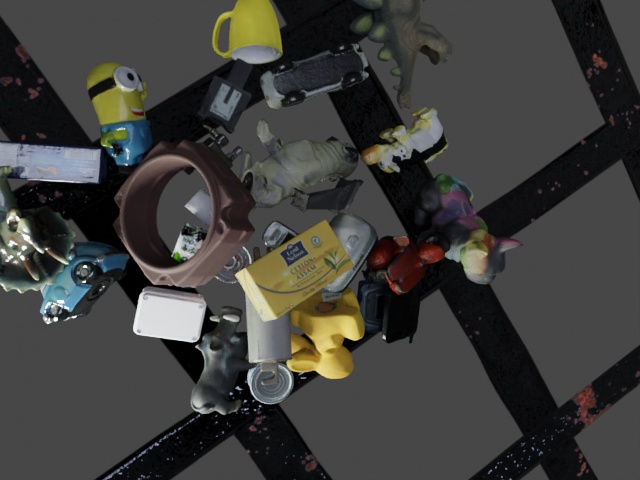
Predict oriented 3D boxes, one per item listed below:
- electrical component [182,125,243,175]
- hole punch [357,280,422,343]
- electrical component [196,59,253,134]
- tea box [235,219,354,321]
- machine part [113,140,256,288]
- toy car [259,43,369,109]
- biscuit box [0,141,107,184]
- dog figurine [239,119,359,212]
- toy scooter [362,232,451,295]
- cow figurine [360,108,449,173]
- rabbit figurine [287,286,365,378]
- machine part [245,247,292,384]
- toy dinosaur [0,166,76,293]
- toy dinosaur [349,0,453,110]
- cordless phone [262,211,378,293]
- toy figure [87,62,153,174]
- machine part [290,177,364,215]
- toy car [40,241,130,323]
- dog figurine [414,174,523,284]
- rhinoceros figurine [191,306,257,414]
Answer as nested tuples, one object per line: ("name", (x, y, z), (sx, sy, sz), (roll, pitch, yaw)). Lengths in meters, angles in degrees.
("electrical component", (-0.195, -0.149, 0.938), (0.102, 0.045, 0.078), (-45, 134, -2))
("hole punch", (0.133, 0.132, 1.045), (0.116, 0.092, 0.142), (-3, 97, -45))
("electrical component", (-0.159, -0.251, 0.928), (0.075, 0.048, 0.119), (22, 91, -16))
("tea box", (-0.041, 0.050, 0.891), (0.170, 0.068, 0.098), (-34, 92, -26))
("machine part", (-0.219, -0.041, 0.854), (0.201, 0.087, 0.201), (-45, 72, 17))
("toy car", (-0.008, -0.292, 0.959), (0.202, 0.056, 0.073), (-21, 96, -12))
("biscuit box", (-0.452, -0.126, 0.864), (0.203, 0.063, 0.059), (2, 96, -15))
("dog figurine", (-0.035, -0.112, 0.962), (0.190, 0.121, 0.172), (12, 129, -32))
("toy scooter", (0.138, 0.047, 0.966), (0.075, 0.184, 0.135), (53, 56, -19))
("cow figurine", (0.160, -0.171, 1.013), (0.167, 0.068, 0.098), (-34, 110, -7))
("rabbit figurine", (0.012, 0.194, 1.003), (0.162, 0.122, 0.173), (-17, 120, -9))
("machine part", (-0.092, 0.130, 0.955), (0.079, 0.079, 0.243), (-3, 76, -14))
("toy dinosaur", (-0.531, 0.020, 0.805), (0.405, 0.131, 0.192), (-21, 100, 22))
("toy dinosaur", (0.151, -0.468, 0.951), (0.199, 0.105, 0.471), (4, 92, -11))
("cordless phone", (-0.002, -0.004, 0.986), (0.184, 0.089, 0.146), (33, 89, -12))
("toy figure", (-0.325, -0.198, 0.878), (0.089, 0.082, 0.180), (-7, 103, -9))
("machine part", (0.012, -0.075, 0.949), (0.139, 0.039, 0.084), (-8, 145, -40))
("toy car", (-0.404, 0.057, 0.890), (0.103, 0.109, 0.161), (44, 97, 8))
("dog figurine", (0.267, -0.024, 0.980), (0.108, 0.219, 0.191), (-7, 100, -17))
("rhinoceros figurine", (-0.176, 0.214, 0.961), (0.112, 0.073, 0.190), (26, 69, -31))
